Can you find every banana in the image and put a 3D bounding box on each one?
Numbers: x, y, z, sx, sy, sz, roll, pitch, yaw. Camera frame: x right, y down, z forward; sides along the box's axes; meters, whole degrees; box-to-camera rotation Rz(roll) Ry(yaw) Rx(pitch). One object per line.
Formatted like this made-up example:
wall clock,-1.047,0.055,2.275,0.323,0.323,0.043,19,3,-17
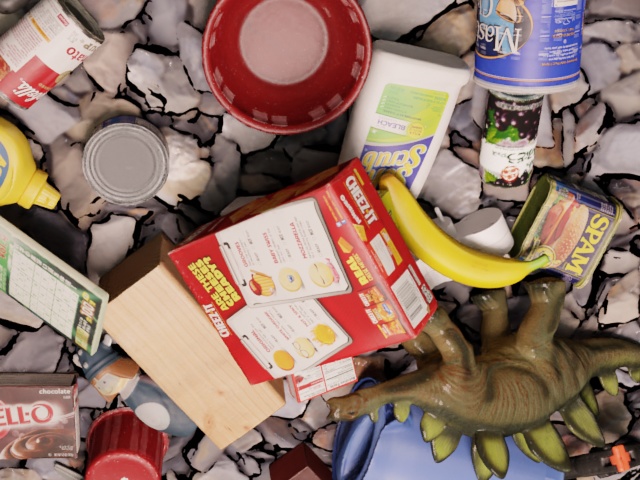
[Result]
banana,0.131,0.001,1.072,0.197,0.037,0.070,25,103,-16

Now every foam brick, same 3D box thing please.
foam brick,-0.014,0.283,1.226,0.053,0.051,0.078,-38,111,9

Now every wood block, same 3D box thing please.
wood block,-0.134,0.106,1.119,0.090,0.091,0.206,-36,111,9

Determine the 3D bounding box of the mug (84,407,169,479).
mug,-0.224,0.252,1.176,0.117,0.081,0.093,-38,111,10

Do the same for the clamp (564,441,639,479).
clamp,0.330,0.246,1.202,0.120,0.171,0.039,-18,80,-10

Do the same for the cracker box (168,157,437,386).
cracker box,-0.017,0.035,1.019,0.214,0.072,0.164,-21,105,38

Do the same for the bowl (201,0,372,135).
bowl,-0.033,-0.186,1.025,0.162,0.055,0.162,-2,113,-5

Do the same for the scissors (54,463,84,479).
scissors,-0.230,0.330,1.244,0.201,0.016,0.096,23,108,-14

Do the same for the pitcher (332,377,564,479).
pitcher,0.139,0.250,1.196,0.242,0.149,0.145,17,95,-16

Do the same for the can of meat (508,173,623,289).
can of meat,0.256,-0.011,1.127,0.084,0.057,0.102,21,109,-11

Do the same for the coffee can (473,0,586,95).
coffee can,0.199,-0.218,1.008,0.102,0.103,0.140,-3,113,-5

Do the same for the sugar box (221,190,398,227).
sugar box,-0.007,0.001,1.069,0.176,0.048,0.093,1,118,31

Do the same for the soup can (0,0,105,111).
soup can,-0.261,-0.179,0.998,0.102,0.068,0.068,-38,111,10

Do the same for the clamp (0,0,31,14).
clamp,-0.205,-0.283,0.958,0.209,0.036,0.164,0,90,-10

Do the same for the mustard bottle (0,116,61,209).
mustard bottle,-0.341,-0.084,1.035,0.191,0.058,0.096,30,114,-17

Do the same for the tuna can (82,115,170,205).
tuna can,-0.193,-0.080,1.065,0.086,0.034,0.086,-2,113,-5

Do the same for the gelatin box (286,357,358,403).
gelatin box,-0.004,0.125,1.164,0.073,0.030,0.089,-20,115,-16

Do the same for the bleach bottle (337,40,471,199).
bleach bottle,0.068,-0.069,1.082,0.102,0.068,0.251,10,114,-10

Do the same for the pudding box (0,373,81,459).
pudding box,-0.320,0.192,1.164,0.113,0.039,0.090,-1,111,-7
